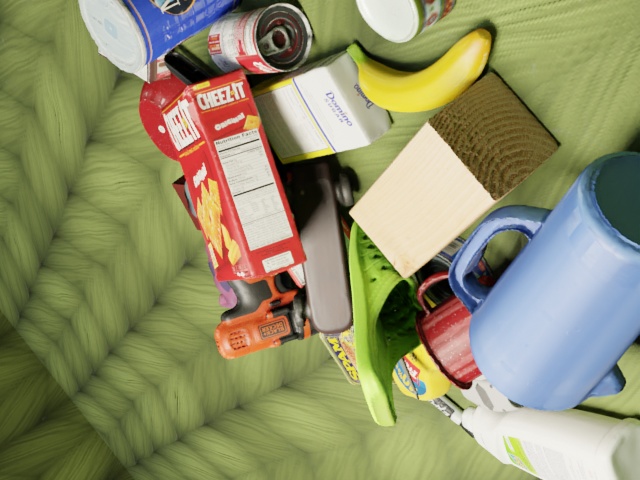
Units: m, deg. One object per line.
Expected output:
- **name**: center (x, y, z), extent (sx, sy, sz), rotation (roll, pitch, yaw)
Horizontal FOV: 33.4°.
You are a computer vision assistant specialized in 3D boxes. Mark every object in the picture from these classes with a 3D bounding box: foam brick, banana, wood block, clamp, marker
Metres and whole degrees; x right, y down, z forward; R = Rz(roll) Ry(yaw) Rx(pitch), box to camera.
- **foam brick**: center (-0.153, -0.057, 1.449), extent (0.053, 0.051, 0.078), rotation (9, 132, 54)
- **banana**: center (0.089, -0.149, 0.968), extent (0.198, 0.037, 0.069), rotation (7, 130, 55)
- **wood block**: center (0.117, -0.053, 0.986), extent (0.091, 0.090, 0.206), rotation (49, 154, 5)
- **clamp**: center (-0.089, -0.156, 1.242), extent (0.210, 0.036, 0.165), rotation (54, 153, -8)
- **marker**: center (0.153, 0.203, 1.324), extent (0.121, 0.020, 0.020), rotation (39, 151, 24)

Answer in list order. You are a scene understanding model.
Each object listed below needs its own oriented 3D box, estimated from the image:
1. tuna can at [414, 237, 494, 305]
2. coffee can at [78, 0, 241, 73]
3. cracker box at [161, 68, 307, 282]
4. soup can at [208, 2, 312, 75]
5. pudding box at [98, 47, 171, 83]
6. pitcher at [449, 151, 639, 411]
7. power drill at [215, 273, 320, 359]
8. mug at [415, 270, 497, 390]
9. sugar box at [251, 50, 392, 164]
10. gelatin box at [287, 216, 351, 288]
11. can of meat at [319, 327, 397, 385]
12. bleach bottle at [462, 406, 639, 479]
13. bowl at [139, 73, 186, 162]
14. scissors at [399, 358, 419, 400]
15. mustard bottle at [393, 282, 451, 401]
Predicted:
- **tuna can**: center (0.140, 0.038, 1.124), extent (0.086, 0.033, 0.086), rotation (36, 148, 27)
- **coffee can**: center (-0.167, -0.255, 1.126), extent (0.103, 0.140, 0.103), rotation (38, 150, 26)
- **cracker box**: center (-0.100, -0.063, 1.163), extent (0.214, 0.072, 0.164), rotation (71, 162, -4)
- **soup can**: center (-0.064, -0.206, 1.105), extent (0.102, 0.068, 0.068), rotation (8, 130, 55)
- **pudding box**: center (-0.230, -0.256, 1.317), extent (0.114, 0.039, 0.090), rotation (34, 133, 36)
- **pitcher**: center (0.214, 0.031, 0.897), extent (0.243, 0.149, 0.145), rotation (109, 154, -55)
- **power drill**: center (-0.056, 0.034, 1.288), extent (0.057, 0.184, 0.187), rotation (173, 80, -75)
- **mug**: center (0.146, 0.079, 1.054), extent (0.082, 0.093, 0.117), rotation (-36, 97, 21)
- **sugar box**: center (-0.005, -0.137, 1.124), extent (0.177, 0.048, 0.093), rotation (-6, 119, 56)
- **gelatin box**: center (-0.008, 0.002, 1.251), extent (0.073, 0.089, 0.030), rotation (56, 179, -8)
- **can of meat**: center (0.060, 0.135, 1.347), extent (0.084, 0.057, 0.102), rotation (-9, 116, 57)
- **bleach bottle**: center (0.243, 0.215, 1.152), extent (0.251, 0.068, 0.102), rotation (11, 132, 56)
- **bowl**: center (-0.183, -0.154, 1.373), extent (0.162, 0.055, 0.162), rotation (37, 150, 26)
- **scissors**: center (0.076, 0.084, 1.213), extent (0.202, 0.016, 0.096), rotation (-121, 24, -55)
- **mustard bottle**: center (0.120, 0.132, 1.242), extent (0.096, 0.058, 0.192), rotation (58, 160, 27)
